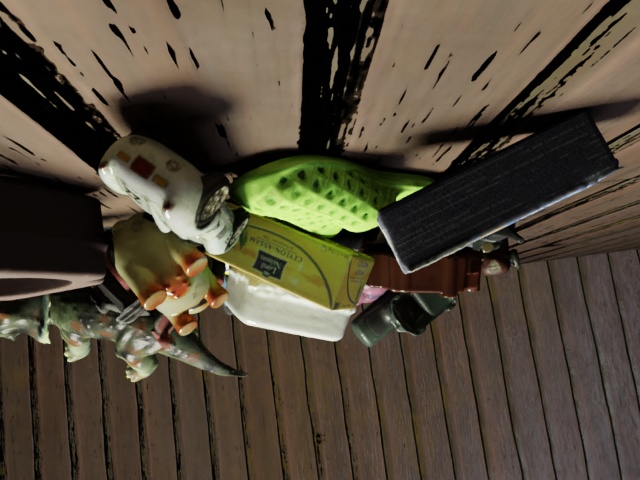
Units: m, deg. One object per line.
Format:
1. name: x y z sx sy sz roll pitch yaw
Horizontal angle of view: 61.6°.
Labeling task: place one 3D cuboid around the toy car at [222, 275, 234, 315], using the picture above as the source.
1. toy car: -0.162 0.073 1.030 0.103 0.109 0.162 -23 -174 -21

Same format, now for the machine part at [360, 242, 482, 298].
1. machine part: 0.141 0.038 0.767 0.179 0.056 0.179 1 -173 0

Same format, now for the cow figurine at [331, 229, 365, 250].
1. cow figurine: -0.001 -0.001 0.755 0.098 0.068 0.167 -30 164 29

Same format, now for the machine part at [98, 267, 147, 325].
1. machine part: -0.254 0.036 0.612 0.039 0.139 0.084 -41 -177 -25

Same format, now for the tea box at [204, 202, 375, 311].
1. tea box: -0.034 0.018 0.620 0.170 0.068 0.098 23 -178 19

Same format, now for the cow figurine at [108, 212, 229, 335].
1. cow figurine: -0.161 0.031 0.567 0.085 0.127 0.194 -39 161 -11

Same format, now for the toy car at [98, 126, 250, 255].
1. toy car: -0.105 -0.029 0.420 0.073 0.056 0.201 34 172 4

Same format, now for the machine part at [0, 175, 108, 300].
1. machine part: -0.313 0.006 0.475 0.202 0.087 0.201 -9 171 21

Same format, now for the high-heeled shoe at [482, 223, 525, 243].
1. high-heeled shoe: 0.175 -0.040 0.762 0.249 0.086 0.145 13 -162 -14

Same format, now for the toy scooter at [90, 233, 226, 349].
1. toy scooter: -0.218 0.066 0.688 0.184 0.135 0.075 8 160 6

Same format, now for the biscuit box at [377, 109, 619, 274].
1. biscuit box: 0.153 -0.039 0.479 0.203 0.063 0.059 -26 172 3

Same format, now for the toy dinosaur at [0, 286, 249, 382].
1. toy dinosaur: -0.288 0.118 0.775 0.405 0.131 0.192 11 153 -10

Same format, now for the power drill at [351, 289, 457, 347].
1. power drill: 0.164 0.099 0.951 0.232 0.086 0.207 -37 -176 -9

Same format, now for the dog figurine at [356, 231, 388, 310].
1. dog figurine: 0.112 0.032 0.957 0.191 0.108 0.219 -35 177 -42

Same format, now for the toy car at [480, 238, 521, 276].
1. toy car: 0.336 0.010 1.039 0.089 0.053 0.202 -14 -160 24

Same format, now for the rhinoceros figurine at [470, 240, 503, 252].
1. rhinoceros figurine: 0.236 -0.003 0.985 0.190 0.073 0.112 -13 -179 21
